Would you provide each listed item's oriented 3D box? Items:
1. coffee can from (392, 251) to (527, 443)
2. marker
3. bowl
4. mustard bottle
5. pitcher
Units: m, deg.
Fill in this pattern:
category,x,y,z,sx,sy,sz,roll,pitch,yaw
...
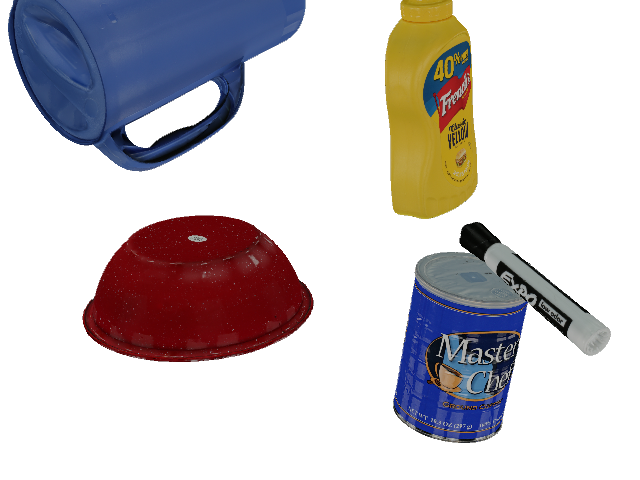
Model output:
category,x,y,z,sx,sy,sz,roll,pitch,yaw
coffee can,0.125,0.094,0.957,0.103,0.140,0.103,6,22,-3
marker,0.121,0.024,0.621,0.020,0.020,0.121,0,31,-35
bowl,-0.086,0.023,0.741,0.162,0.055,0.162,-1,22,0
mustard bottle,0.090,-0.121,0.869,0.058,0.191,0.096,13,31,36
pitcher,-0.126,-0.176,0.912,0.242,0.149,0.145,-31,49,-34
